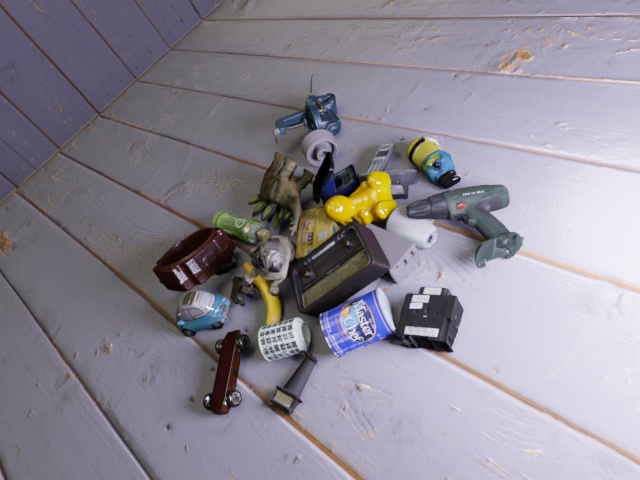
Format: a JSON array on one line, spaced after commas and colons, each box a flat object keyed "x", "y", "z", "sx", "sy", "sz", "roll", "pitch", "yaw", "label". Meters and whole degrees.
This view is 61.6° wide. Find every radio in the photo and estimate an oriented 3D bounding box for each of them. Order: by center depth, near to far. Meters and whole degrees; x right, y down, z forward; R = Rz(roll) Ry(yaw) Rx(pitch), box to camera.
[{"x": 0.038, "y": 0.068, "z": 1.234, "sx": 0.229, "sy": 0.073, "sz": 0.131, "roll": -37, "pitch": 53, "yaw": 24, "label": "radio"}]

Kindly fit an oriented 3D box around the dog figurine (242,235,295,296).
[{"x": -0.103, "y": 0.026, "z": 1.281, "sx": 0.121, "sy": 0.190, "sz": 0.172, "roll": 15, "pitch": 59, "yaw": -8, "label": "dog figurine"}]

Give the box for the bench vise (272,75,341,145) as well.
[{"x": -0.047, "y": -0.397, "z": 1.743, "sx": 0.241, "sy": 0.128, "sz": 0.224, "roll": -20, "pitch": 60, "yaw": -11, "label": "bench vise"}]

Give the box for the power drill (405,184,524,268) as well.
[{"x": 0.326, "y": -0.035, "z": 1.175, "sx": 0.232, "sy": 0.085, "sz": 0.207, "roll": -16, "pitch": 39, "yaw": -6, "label": "power drill"}]

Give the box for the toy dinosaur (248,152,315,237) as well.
[{"x": -0.107, "y": -0.130, "z": 1.518, "sx": 0.198, "sy": 0.105, "sz": 0.472, "roll": -59, "pitch": 21, "yaw": 5, "label": "toy dinosaur"}]

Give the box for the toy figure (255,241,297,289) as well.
[{"x": -0.119, "y": 0.067, "z": 1.416, "sx": 0.154, "sy": 0.057, "sz": 0.064, "roll": -43, "pitch": 32, "yaw": -7, "label": "toy figure"}]

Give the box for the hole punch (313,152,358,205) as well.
[{"x": 0.037, "y": -0.156, "z": 1.432, "sx": 0.115, "sy": 0.092, "sz": 0.142, "roll": -58, "pitch": 23, "yaw": 29, "label": "hole punch"}]

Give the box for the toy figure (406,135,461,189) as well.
[{"x": 0.287, "y": -0.201, "z": 1.377, "sx": 0.089, "sy": 0.082, "sz": 0.180, "roll": -20, "pitch": 48, "yaw": -3, "label": "toy figure"}]

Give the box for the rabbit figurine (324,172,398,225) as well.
[{"x": 0.088, "y": -0.090, "z": 1.343, "sx": 0.173, "sy": 0.122, "sz": 0.162, "roll": -13, "pitch": -5, "yaw": -16, "label": "rabbit figurine"}]

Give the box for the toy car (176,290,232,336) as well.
[{"x": -0.320, "y": 0.181, "z": 1.408, "sx": 0.162, "sy": 0.102, "sz": 0.109, "roll": -11, "pitch": 47, "yaw": 28, "label": "toy car"}]

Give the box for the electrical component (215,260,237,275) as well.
[{"x": -0.280, "y": 0.068, "z": 1.549, "sx": 0.094, "sy": 0.021, "sz": 0.063, "roll": -17, "pitch": 44, "yaw": 21, "label": "electrical component"}]

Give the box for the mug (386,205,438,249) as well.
[{"x": 0.230, "y": -0.030, "z": 1.267, "sx": 0.109, "sy": 0.080, "sz": 0.107, "roll": -37, "pitch": 50, "yaw": -21, "label": "mug"}]

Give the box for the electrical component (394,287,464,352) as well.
[{"x": 0.227, "y": 0.157, "z": 1.099, "sx": 0.115, "sy": 0.058, "sz": 0.134, "roll": 2, "pitch": 53, "yaw": 33, "label": "electrical component"}]

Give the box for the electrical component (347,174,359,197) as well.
[{"x": 0.061, "y": -0.132, "z": 1.490, "sx": 0.119, "sy": 0.047, "sz": 0.075, "roll": -16, "pitch": 44, "yaw": 22, "label": "electrical component"}]

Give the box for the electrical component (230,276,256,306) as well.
[{"x": -0.202, "y": 0.127, "z": 1.410, "sx": 0.102, "sy": 0.045, "sz": 0.078, "roll": 13, "pitch": 95, "yaw": 64, "label": "electrical component"}]

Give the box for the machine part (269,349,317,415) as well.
[{"x": -0.052, "y": 0.306, "z": 1.161, "sx": 0.084, "sy": 0.039, "sz": 0.139, "roll": 5, "pitch": 57, "yaw": 47, "label": "machine part"}]

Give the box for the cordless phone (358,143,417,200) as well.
[{"x": 0.196, "y": -0.198, "z": 1.440, "sx": 0.147, "sy": 0.088, "sz": 0.184, "roll": -2, "pitch": 47, "yaw": 33, "label": "cordless phone"}]

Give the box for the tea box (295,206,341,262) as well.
[{"x": -0.003, "y": -0.004, "z": 1.392, "sx": 0.098, "sy": 0.068, "sz": 0.170, "roll": -10, "pitch": 45, "yaw": 18, "label": "tea box"}]

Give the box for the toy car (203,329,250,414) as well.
[{"x": -0.213, "y": 0.307, "z": 1.255, "sx": 0.089, "sy": 0.053, "sz": 0.202, "roll": -21, "pitch": 46, "yaw": 31, "label": "toy car"}]

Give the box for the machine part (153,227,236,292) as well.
[{"x": -0.357, "y": 0.051, "z": 1.519, "sx": 0.202, "sy": 0.087, "sz": 0.201, "roll": -3, "pitch": 36, "yaw": 51, "label": "machine part"}]
